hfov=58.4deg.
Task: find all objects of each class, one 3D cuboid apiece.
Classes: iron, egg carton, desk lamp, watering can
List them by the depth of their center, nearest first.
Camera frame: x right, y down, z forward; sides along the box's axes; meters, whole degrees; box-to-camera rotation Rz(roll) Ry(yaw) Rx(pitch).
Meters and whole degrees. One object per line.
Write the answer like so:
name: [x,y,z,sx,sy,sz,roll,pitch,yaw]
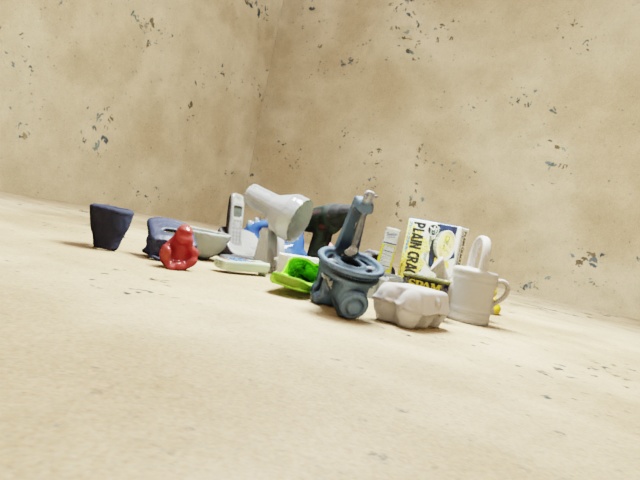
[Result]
egg carton: [0.168,0.120,1.045,0.107,0.069,0.151,13,2,36]
watering can: [0.335,0.084,1.268,0.173,0.194,0.100,11,2,-23]
desk lamp: [-0.133,-0.027,1.451,0.202,0.213,0.118,12,2,20]
iron: [-0.161,-0.007,1.845,0.259,0.141,0.118,11,2,-13]

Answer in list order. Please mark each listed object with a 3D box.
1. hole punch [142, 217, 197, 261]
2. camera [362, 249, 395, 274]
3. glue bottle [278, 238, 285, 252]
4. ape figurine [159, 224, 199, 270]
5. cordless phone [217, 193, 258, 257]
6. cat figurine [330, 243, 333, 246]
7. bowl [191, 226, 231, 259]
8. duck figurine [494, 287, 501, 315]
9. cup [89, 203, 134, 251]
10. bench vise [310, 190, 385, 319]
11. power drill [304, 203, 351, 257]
hole punch: [-0.328,0.001,1.268,0.109,0.091,0.100,11,2,-31]
camera: [0.157,0.082,1.743,0.144,0.101,0.136,11,2,-28]
glue bottle: [-0.128,-0.009,1.589,0.078,0.173,0.037,12,2,24]
ape figurine: [-0.280,0.013,1.154,0.078,0.092,0.076,11,2,-17]
cordless phone: [-0.224,-0.037,1.665,0.093,0.185,0.148,13,2,34]
cat figurine: [0.009,0.042,1.759,0.067,0.118,0.128,11,2,-1]
bowl: [-0.312,0.007,1.445,0.167,0.075,0.167,12,2,0]
duck figurine: [0.461,0.156,1.570,0.077,0.086,0.105,13,2,40]
cup: [-0.458,-0.027,1.246,0.092,0.095,0.117,11,2,-16]
bench vise: [0.038,0.017,1.024,0.122,0.220,0.206,10,2,-34]
power drill: [0.013,0.005,1.463,0.076,0.208,0.228,10,2,-37]
